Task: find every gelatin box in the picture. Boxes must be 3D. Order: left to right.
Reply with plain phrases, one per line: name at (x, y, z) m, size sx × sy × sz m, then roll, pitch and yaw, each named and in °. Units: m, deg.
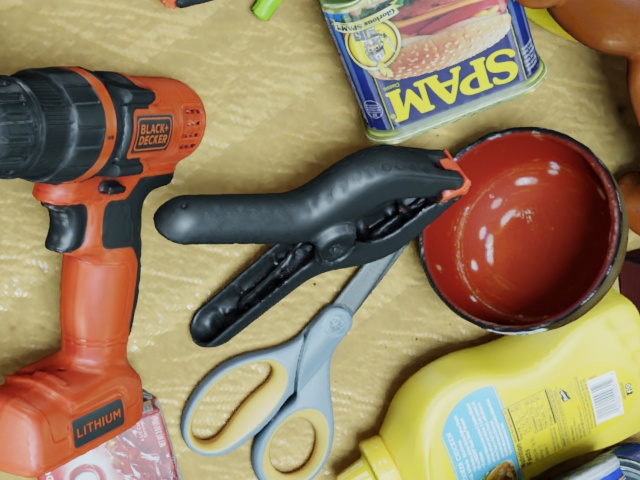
gelatin box at (-0.112, 0.141, 0.589) m, size 0.073 × 0.030 × 0.089 m, roll -17°, pitch 102°, yaw -9°

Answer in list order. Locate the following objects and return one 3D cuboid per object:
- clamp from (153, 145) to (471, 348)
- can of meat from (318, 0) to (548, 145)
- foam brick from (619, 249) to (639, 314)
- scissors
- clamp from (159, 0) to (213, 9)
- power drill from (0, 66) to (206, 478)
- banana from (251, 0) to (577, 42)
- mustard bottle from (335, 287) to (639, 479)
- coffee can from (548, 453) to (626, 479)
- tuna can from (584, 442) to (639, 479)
clamp at (-0.004, 0.001, 0.567) m, size 0.171 × 0.120 × 0.039 m, roll -15°, pitch 61°, yaw -16°
can of meat at (0.057, -0.109, 0.551) m, size 0.102 × 0.057 × 0.084 m, roll -20°, pitch 125°, yaw 7°
foam brick at (0.226, 0.028, 0.635) m, size 0.078 × 0.051 × 0.053 m, roll -12°, pitch 100°, yaw -11°
scissors at (0.013, 0.066, 0.612) m, size 0.201 × 0.016 × 0.096 m, roll -37°, pitch 106°, yaw -5°
clamp at (-0.019, -0.191, 0.494) m, size 0.210 × 0.036 × 0.164 m, roll -32°, pitch 126°, yaw 30°
power drill at (-0.122, 0.012, 0.502) m, size 0.057 × 0.184 × 0.188 m, roll 18°, pitch 104°, yaw 21°
banana at (0.063, -0.149, 0.581) m, size 0.197 × 0.037 × 0.070 m, roll 3°, pitch 126°, yaw -10°
mustard bottle at (0.098, 0.103, 0.613) m, size 0.191 × 0.058 × 0.096 m, roll -25°, pitch 121°, yaw -7°
coffee can at (0.146, 0.201, 0.574) m, size 0.102 × 0.103 × 0.140 m, roll -24°, pitch 76°, yaw -8°
tuna can at (0.185, 0.165, 0.628) m, size 0.033 × 0.086 × 0.086 m, roll -8°, pitch 103°, yaw -51°
